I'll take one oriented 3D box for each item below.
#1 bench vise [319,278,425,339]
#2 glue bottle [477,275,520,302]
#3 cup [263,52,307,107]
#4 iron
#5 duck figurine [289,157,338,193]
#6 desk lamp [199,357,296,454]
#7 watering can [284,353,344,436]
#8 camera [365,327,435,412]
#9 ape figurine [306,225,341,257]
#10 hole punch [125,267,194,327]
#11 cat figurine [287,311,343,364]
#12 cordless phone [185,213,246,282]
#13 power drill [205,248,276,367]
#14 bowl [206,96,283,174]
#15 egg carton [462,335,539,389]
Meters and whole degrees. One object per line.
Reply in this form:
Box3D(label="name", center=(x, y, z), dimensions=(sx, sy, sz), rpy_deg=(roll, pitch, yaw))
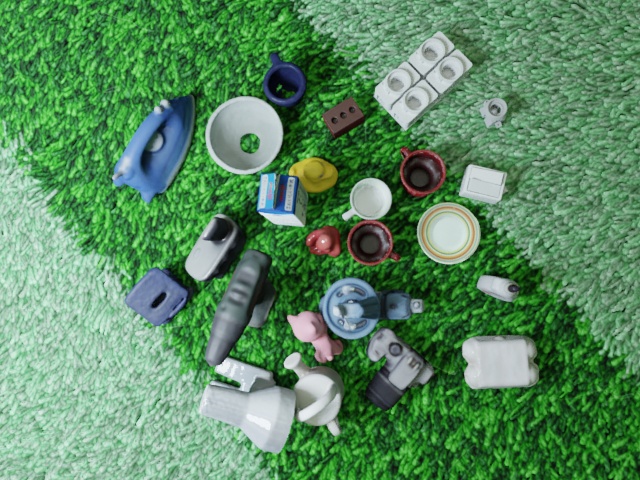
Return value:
Box3D(label="bench vise", center=(0.095, 0.122, 1.120), dimensions=(0.207, 0.220, 0.121), rpy_deg=(-20, 84, 2))
Box3D(label="glue bottle", center=(0.362, 0.095, 1.127), dimensions=(0.078, 0.173, 0.037), rpy_deg=(21, 87, 6))
Box3D(label="cup", center=(-0.075, -0.335, 1.230), dimensions=(0.091, 0.095, 0.118), rpy_deg=(-22, 84, 2))
Box3D(label="iron", center=(-0.353, -0.217, 1.216), dimensions=(0.118, 0.141, 0.258), rpy_deg=(28, 88, 6))
Box3D(label="duck figurine", center=(-0.016, -0.143, 1.215), dimensions=(0.104, 0.086, 0.077), rpy_deg=(3, 86, 4))
Box3D(label="desk lamp", center=(-0.142, 0.320, 1.124), dimensions=(0.203, 0.213, 0.118), rpy_deg=(18, 87, 5))
Box3D(label="watering can", center=(-0.012, 0.306, 1.126), dimensions=(0.173, 0.194, 0.101), rpy_deg=(36, 89, 6))
Box3D(label="camera", center=(0.143, 0.269, 1.165), dimensions=(0.143, 0.101, 0.137), rpy_deg=(40, 89, 6))
Box3D(label="ape figurine", center=(0.011, 0.004, 1.199), dimensions=(0.078, 0.092, 0.076), rpy_deg=(41, 89, 6))
Box3D(label="hole punch", center=(-0.338, 0.120, 1.214), dimensions=(0.101, 0.091, 0.109), rpy_deg=(41, 89, 6))
Box3D(label="cat figurine", center=(-0.010, 0.195, 1.173), dimensions=(0.067, 0.118, 0.128), rpy_deg=(-35, 84, 1))
Box3D(label="cordless phone", center=(-0.229, 0.013, 1.168), dimensions=(0.094, 0.185, 0.148), rpy_deg=(29, 88, 6))
Box3D(label="power drill", center=(-0.150, 0.132, 1.141), dimensions=(0.075, 0.208, 0.230), rpy_deg=(19, 87, 6))
Box3D(label="bowl", center=(-0.157, -0.219, 1.236), dimensions=(0.167, 0.075, 0.167), rpy_deg=(0, 86, 4))
Box3D(label="egg carton", center=(0.367, 0.248, 1.167), dimensions=(0.150, 0.069, 0.107), rpy_deg=(-4, 85, 4))
